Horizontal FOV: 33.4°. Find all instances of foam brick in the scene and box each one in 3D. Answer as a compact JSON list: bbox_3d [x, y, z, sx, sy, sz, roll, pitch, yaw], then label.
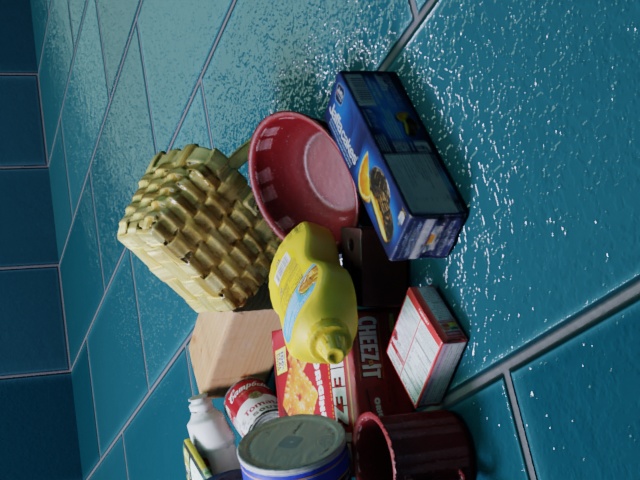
[{"bbox_3d":[0.053,0.025,1.041,0.053,0.051,0.078,-173,81,-68],"label":"foam brick"}]

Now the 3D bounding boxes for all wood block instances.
[{"bbox_3d":[-0.104,0.115,1.396,0.206,0.090,0.090,113,147,-47],"label":"wood block"}]

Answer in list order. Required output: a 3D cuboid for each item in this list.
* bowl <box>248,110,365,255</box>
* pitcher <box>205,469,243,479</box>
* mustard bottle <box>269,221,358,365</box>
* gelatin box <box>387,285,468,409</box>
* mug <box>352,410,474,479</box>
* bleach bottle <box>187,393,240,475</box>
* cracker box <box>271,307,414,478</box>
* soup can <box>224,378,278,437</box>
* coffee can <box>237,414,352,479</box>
[{"bbox_3d":[-0.002,-0.064,1.117,0.162,0.055,0.162,24,127,37],"label":"bowl"},{"bbox_3d":[-0.089,0.379,1.179,0.145,0.149,0.243,21,-124,-76],"label":"pitcher"},{"bbox_3d":[-0.004,0.062,1.015,0.096,0.058,0.192,-64,20,18],"label":"mustard bottle"},{"bbox_3d":[0.096,0.098,0.973,0.073,0.030,0.089,-118,33,-44],"label":"gelatin box"},{"bbox_3d":[0.088,0.198,0.937,0.117,0.081,0.093,-151,61,-66],"label":"mug"},{"bbox_3d":[-0.126,0.325,1.428,0.103,0.068,0.251,-3,106,66],"label":"bleach bottle"},{"bbox_3d":[0.020,0.163,1.117,0.214,0.072,0.164,155,110,-66],"label":"cracker box"},{"bbox_3d":[-0.077,0.228,1.374,0.102,0.068,0.068,-143,53,-62],"label":"soup can"},{"bbox_3d":[-0.016,0.251,1.009,0.103,0.102,0.140,-147,44,-64],"label":"coffee can"}]
